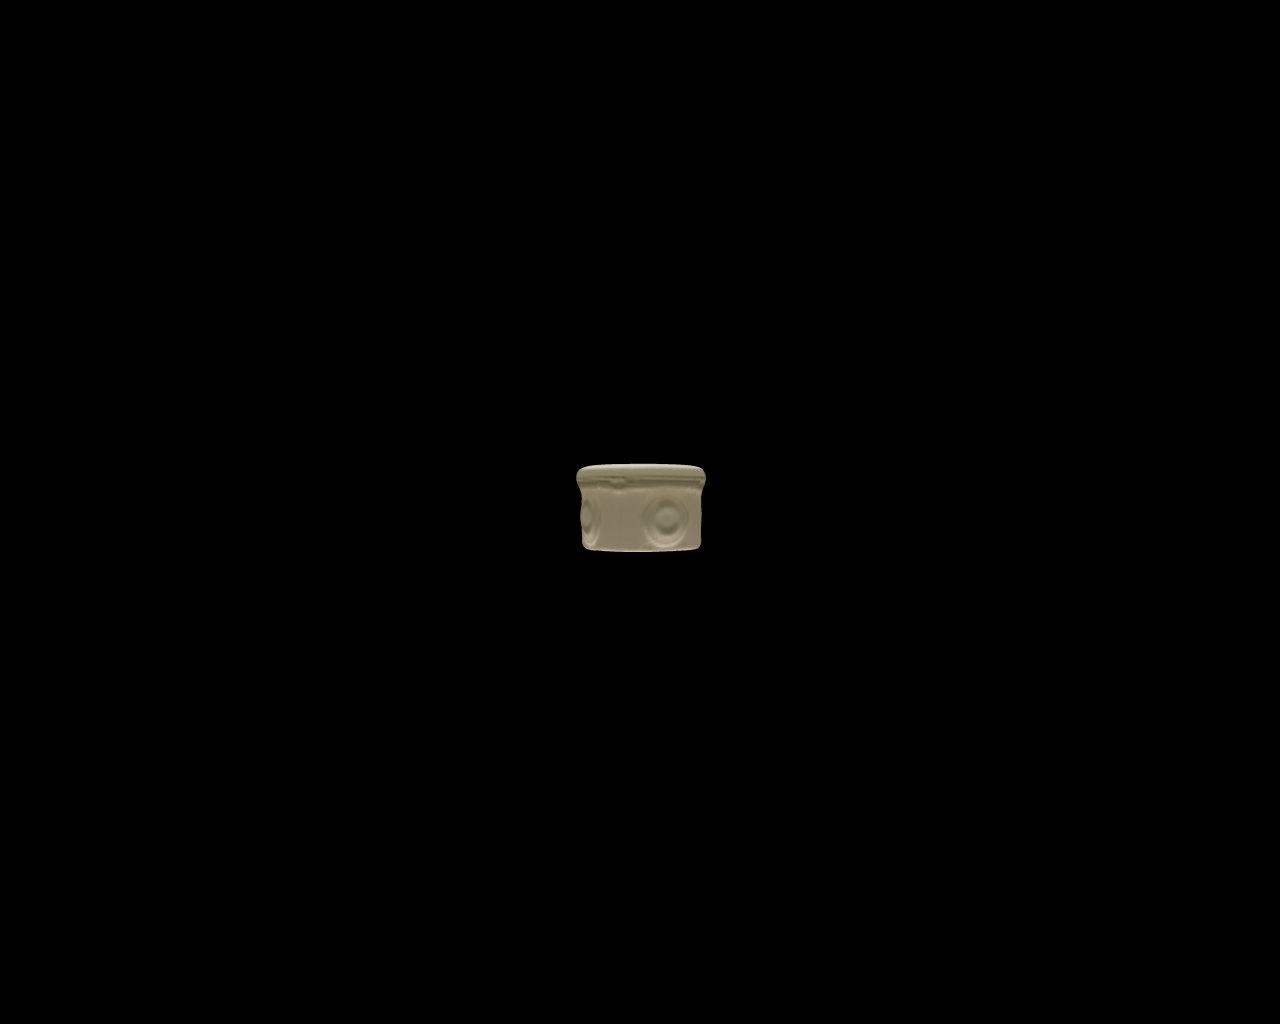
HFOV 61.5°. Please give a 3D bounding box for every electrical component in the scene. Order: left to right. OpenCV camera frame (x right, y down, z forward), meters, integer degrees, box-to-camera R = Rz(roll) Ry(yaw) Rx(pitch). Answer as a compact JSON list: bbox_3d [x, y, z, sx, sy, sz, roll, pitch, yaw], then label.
[{"bbox_3d":[0.001,-0.003,0.650,0.080,0.051,0.080,0,0,0],"label":"electrical component"}]
